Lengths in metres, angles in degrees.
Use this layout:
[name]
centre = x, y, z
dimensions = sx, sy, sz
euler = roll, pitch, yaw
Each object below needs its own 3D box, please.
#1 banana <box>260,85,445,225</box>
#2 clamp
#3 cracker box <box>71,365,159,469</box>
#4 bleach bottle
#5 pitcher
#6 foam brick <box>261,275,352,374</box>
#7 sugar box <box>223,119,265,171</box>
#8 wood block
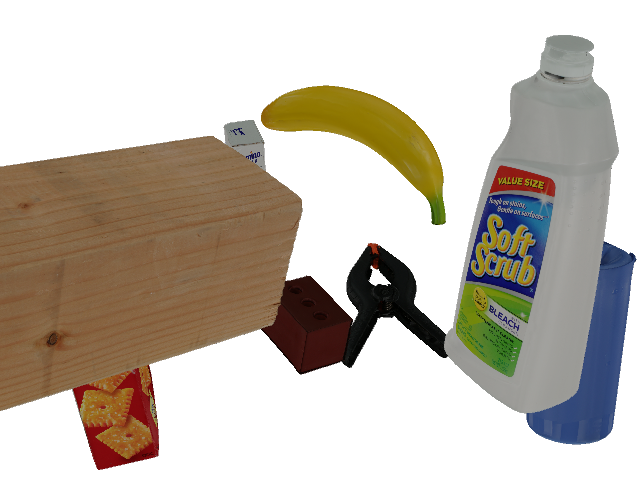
[banana]
centre = 0.028, -0.085, 0.848
dimensions = 0.198, 0.070, 0.037
euler = 34, 21, 32
[clamp]
centre = 0.082, 0.072, 1.188
dimensions = 0.120, 0.171, 0.039
euler = 5, -43, -3
[cracker box]
centre = -0.216, 0.092, 1.061
dimensions = 0.072, 0.214, 0.164
euler = -11, 34, -8
[bleach bottle]
centre = 0.139, -0.013, 0.698
dimensions = 0.068, 0.251, 0.103
euler = -16, 36, -27
[pitcher]
centre = 0.304, 0.125, 1.320
dimensions = 0.149, 0.243, 0.144
euler = 5, 18, 19
[foam brick]
centre = -0.014, 0.078, 0.999
dimensions = 0.052, 0.051, 0.078
euler = -14, 39, -31
[sugar box]
centre = -0.089, -0.051, 1.318
dimensions = 0.048, 0.176, 0.093
euler = -10, 24, -8
[wood block]
centre = -0.120, 0.012, 0.573
dimensions = 0.205, 0.091, 0.090
euler = -14, 39, -42
